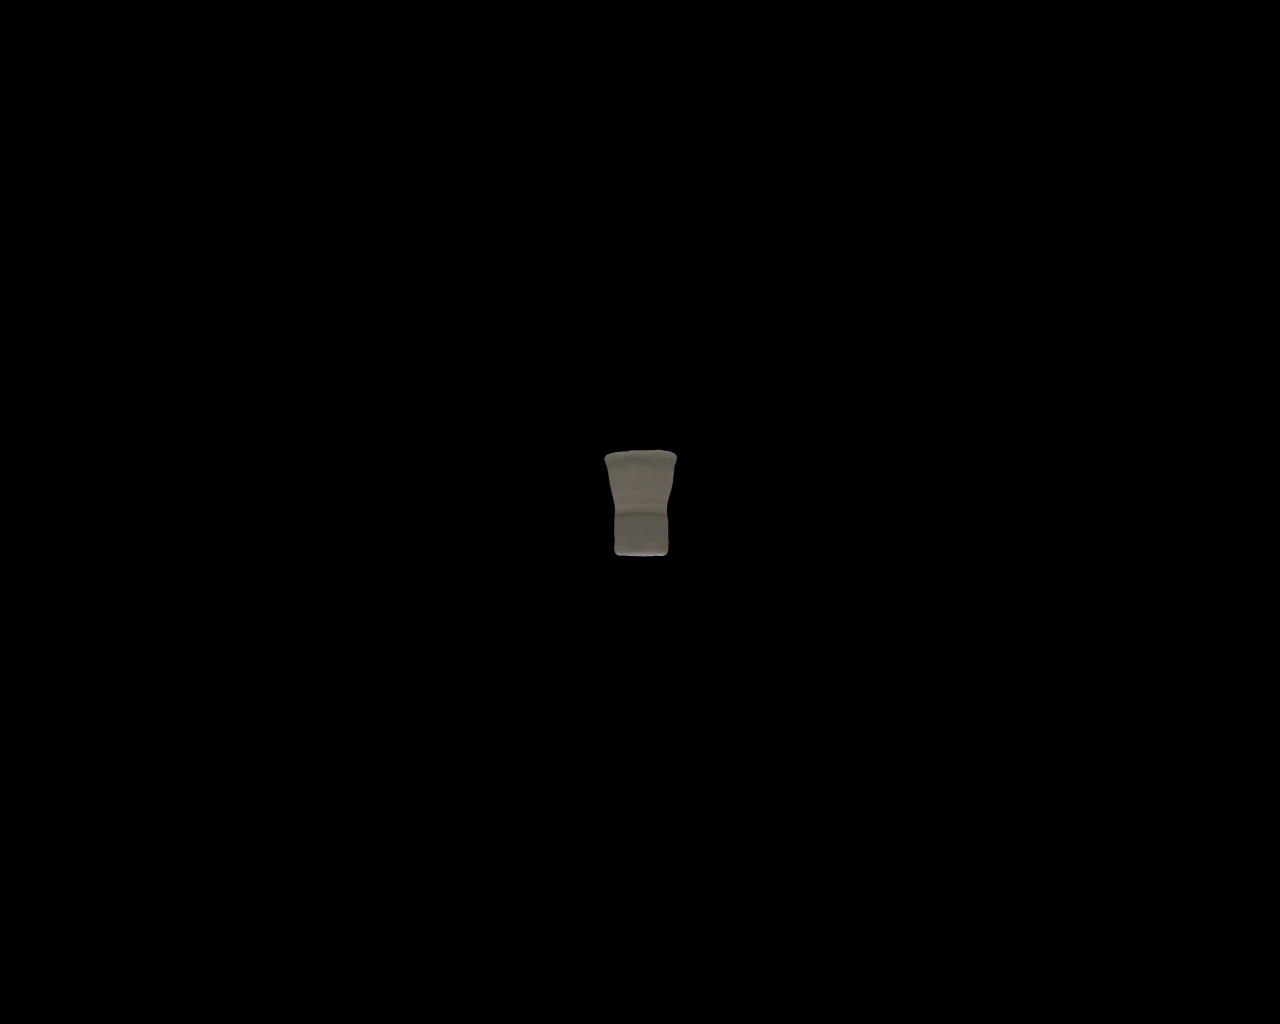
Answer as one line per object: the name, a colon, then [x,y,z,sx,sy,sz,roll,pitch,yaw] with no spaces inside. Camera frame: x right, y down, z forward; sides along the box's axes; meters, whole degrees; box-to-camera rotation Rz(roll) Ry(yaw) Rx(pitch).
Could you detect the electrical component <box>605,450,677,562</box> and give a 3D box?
electrical component: [0.001,-0.003,0.650,0.044,0.065,0.044,0,-5,0]
